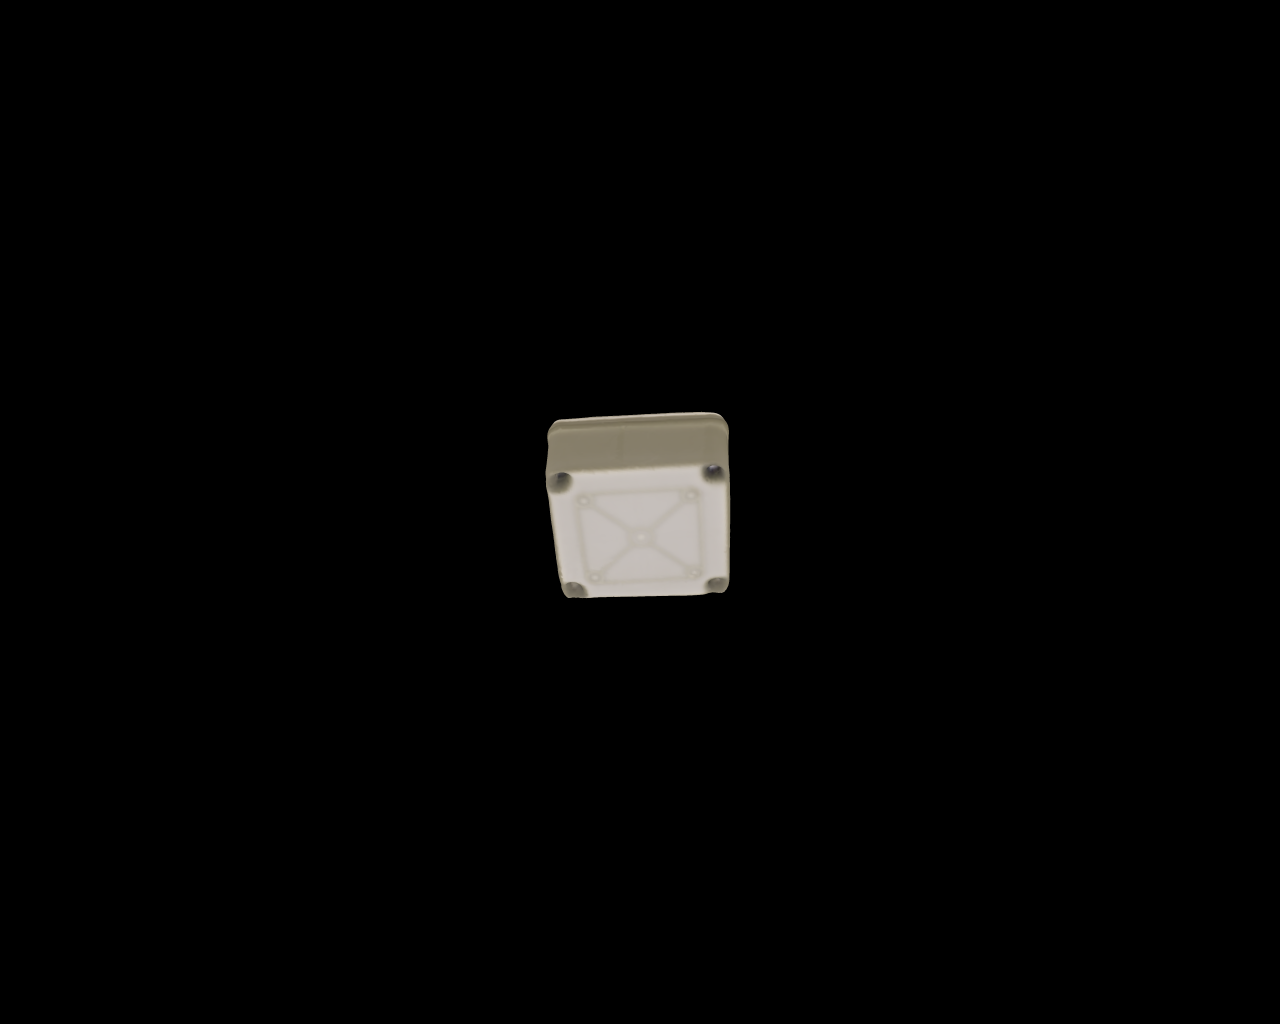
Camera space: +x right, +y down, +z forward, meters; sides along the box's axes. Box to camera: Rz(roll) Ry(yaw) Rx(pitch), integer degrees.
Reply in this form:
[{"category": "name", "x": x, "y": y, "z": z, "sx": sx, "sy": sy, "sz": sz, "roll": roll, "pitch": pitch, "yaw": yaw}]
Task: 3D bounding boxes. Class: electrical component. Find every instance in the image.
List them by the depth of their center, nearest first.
[{"category": "electrical component", "x": 0.001, "y": -0.003, "z": 0.650, "sx": 0.109, "sy": 0.108, "sz": 0.056, "roll": -2, "pitch": 40, "yaw": 2}]
